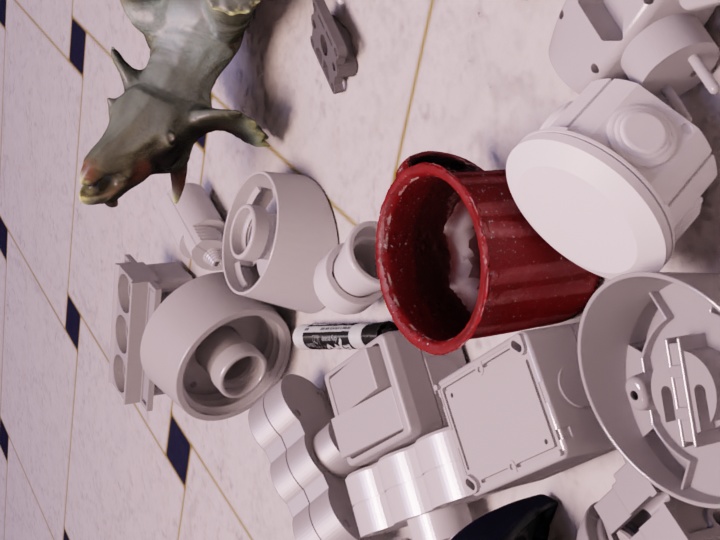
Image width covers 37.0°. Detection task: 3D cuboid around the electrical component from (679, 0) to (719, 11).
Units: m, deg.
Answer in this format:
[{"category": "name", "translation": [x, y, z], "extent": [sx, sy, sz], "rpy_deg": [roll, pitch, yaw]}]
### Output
[{"category": "electrical component", "translation": [0.163, -0.145, 0.388], "extent": [0.100, 0.048, 0.099], "rpy_deg": [0, 95, 58]}]

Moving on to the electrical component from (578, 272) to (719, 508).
[{"category": "electrical component", "translation": [0.141, 0.047, 0.442], "extent": [0.099, 0.064, 0.099], "rpy_deg": [15, 108, 57]}]

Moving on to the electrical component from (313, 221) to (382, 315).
[{"category": "electrical component", "translation": [0.000, 0.000, 0.683], "extent": [0.055, 0.045, 0.045], "rpy_deg": [-41, 61, 54]}]

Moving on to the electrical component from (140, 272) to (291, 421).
[{"category": "electrical component", "translation": [-0.102, 0.063, 0.805], "extent": [0.060, 0.108, 0.108], "rpy_deg": [40, 128, 41]}]

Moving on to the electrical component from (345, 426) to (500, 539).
[{"category": "electrical component", "translation": [0.044, 0.140, 0.627], "extent": [0.138, 0.052, 0.073], "rpy_deg": [-40, 61, 54]}]

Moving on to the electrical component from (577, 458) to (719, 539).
[{"category": "electrical component", "translation": [0.131, 0.117, 0.489], "extent": [0.055, 0.048, 0.066], "rpy_deg": [-57, 48, 36]}]

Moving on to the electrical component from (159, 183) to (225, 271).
[{"category": "electrical component", "translation": [-0.133, -0.031, 0.896], "extent": [0.081, 0.043, 0.043], "rpy_deg": [56, 139, 38]}]

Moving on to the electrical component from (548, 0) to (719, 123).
[{"category": "electrical component", "translation": [0.127, -0.099, 0.460], "extent": [0.077, 0.043, 0.079], "rpy_deg": [-56, 50, 47]}]

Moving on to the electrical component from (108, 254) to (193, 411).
[{"category": "electrical component", "translation": [-0.191, 0.055, 0.985], "extent": [0.079, 0.063, 0.121], "rpy_deg": [38, 126, 50]}]

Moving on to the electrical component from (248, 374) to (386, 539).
[{"category": "electrical component", "translation": [-0.019, 0.127, 0.732], "extent": [0.074, 0.052, 0.138], "rpy_deg": [-43, 55, 23]}]

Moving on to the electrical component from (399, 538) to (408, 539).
[{"category": "electrical component", "translation": [0.033, 0.224, 0.664], "extent": [0.100, 0.048, 0.099], "rpy_deg": [9, 102, 57]}]

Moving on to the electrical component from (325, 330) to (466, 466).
[{"category": "electrical component", "translation": [0.019, 0.079, 0.650], "extent": [0.096, 0.061, 0.061], "rpy_deg": [-40, 61, 54]}]

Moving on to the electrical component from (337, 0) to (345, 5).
[{"category": "electrical component", "translation": [-0.020, -0.203, 0.679], "extent": [0.065, 0.047, 0.076], "rpy_deg": [-53, 51, 48]}]

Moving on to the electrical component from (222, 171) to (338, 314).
[{"category": "electrical component", "translation": [-0.057, -0.021, 0.778], "extent": [0.099, 0.064, 0.099], "rpy_deg": [-24, 61, 54]}]

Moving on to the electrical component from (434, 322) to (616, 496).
[{"category": "electrical component", "translation": [0.086, 0.071, 0.538], "extent": [0.096, 0.061, 0.061], "rpy_deg": [-41, 60, 53]}]

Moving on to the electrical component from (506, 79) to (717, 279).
[{"category": "electrical component", "translation": [0.108, -0.038, 0.463], "extent": [0.080, 0.051, 0.080], "rpy_deg": [37, 158, 17]}]
